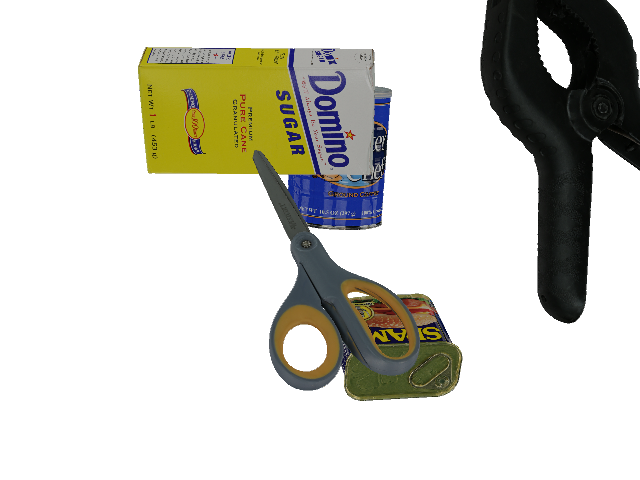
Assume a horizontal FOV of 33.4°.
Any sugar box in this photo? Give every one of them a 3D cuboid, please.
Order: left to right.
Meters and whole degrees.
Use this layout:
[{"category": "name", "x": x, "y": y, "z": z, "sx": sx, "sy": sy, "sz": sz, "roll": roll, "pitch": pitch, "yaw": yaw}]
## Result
[{"category": "sugar box", "x": -0.047, "y": -0.098, "z": 0.820, "sx": 0.176, "sy": 0.093, "sz": 0.048, "roll": 1, "pitch": 32, "yaw": 3}]

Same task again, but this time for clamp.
[{"category": "clamp", "x": 0.119, "y": -0.050, "z": 0.503, "sx": 0.120, "sy": 0.171, "sz": 0.039, "roll": -38, "pitch": 7, "yaw": -24}]

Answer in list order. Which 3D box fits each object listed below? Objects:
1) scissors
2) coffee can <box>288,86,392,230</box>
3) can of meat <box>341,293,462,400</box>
[{"category": "scissors", "x": -0.020, "y": 0.019, "z": 0.663, "sx": 0.096, "sy": 0.016, "sz": 0.202, "roll": -30, "pitch": 54, "yaw": -23}, {"category": "coffee can", "x": 0.018, "y": -0.090, "z": 1.107, "sx": 0.103, "sy": 0.140, "sz": 0.103, "roll": 3, "pitch": 12, "yaw": -1}, {"category": "can of meat", "x": 0.064, "y": 0.091, "z": 0.940, "sx": 0.102, "sy": 0.057, "sz": 0.084, "roll": -2, "pitch": 30, "yaw": -10}]
